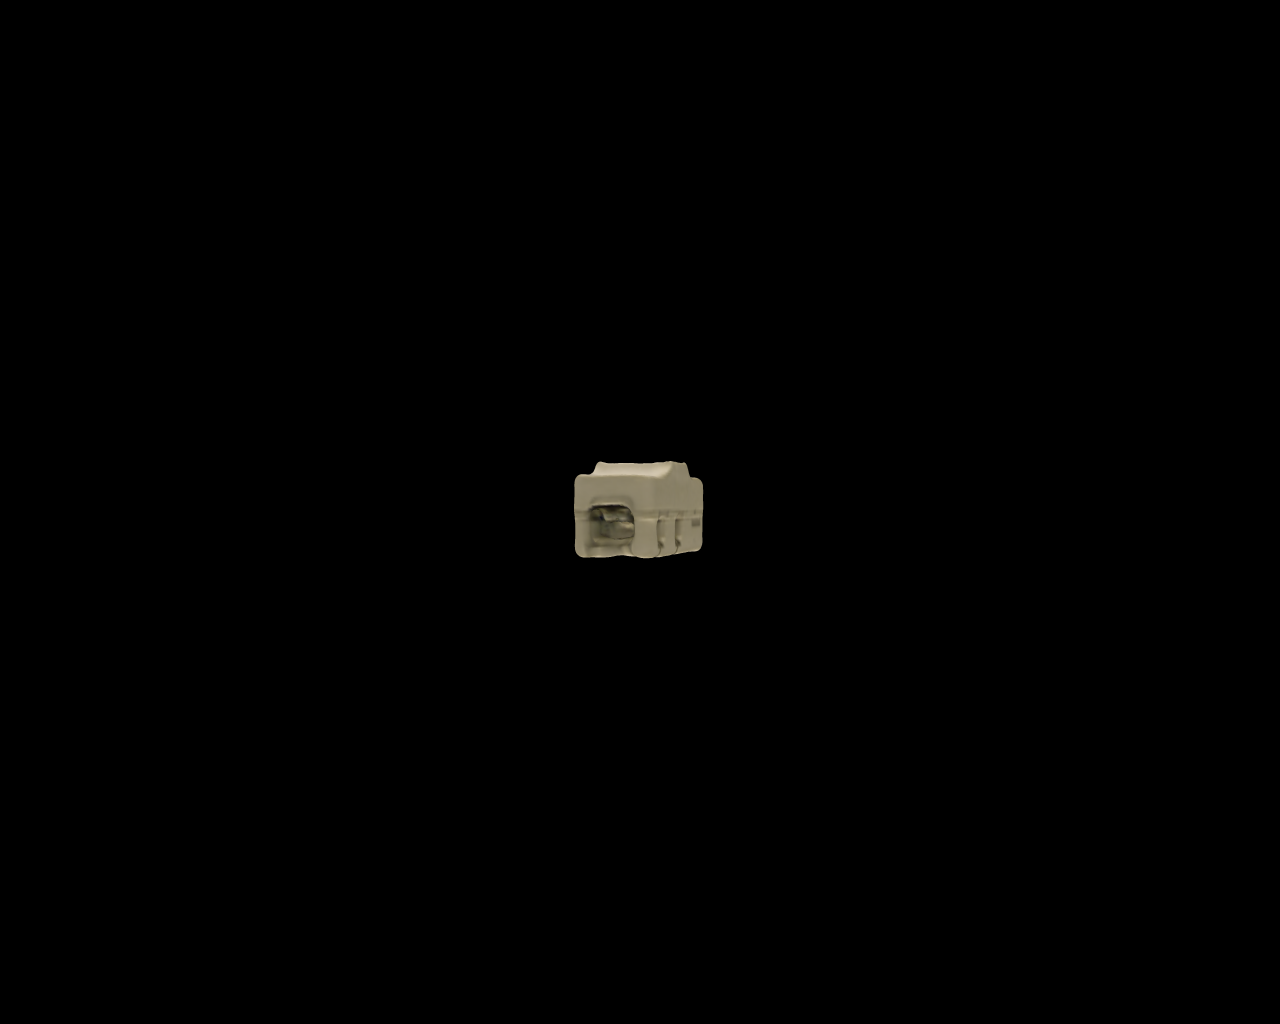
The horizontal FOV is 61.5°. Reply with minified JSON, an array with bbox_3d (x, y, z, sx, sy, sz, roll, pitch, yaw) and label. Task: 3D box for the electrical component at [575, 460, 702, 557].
[{"bbox_3d":[0.001,-0.003,0.650,0.050,0.055,0.089,0,0,24],"label":"electrical component"}]
